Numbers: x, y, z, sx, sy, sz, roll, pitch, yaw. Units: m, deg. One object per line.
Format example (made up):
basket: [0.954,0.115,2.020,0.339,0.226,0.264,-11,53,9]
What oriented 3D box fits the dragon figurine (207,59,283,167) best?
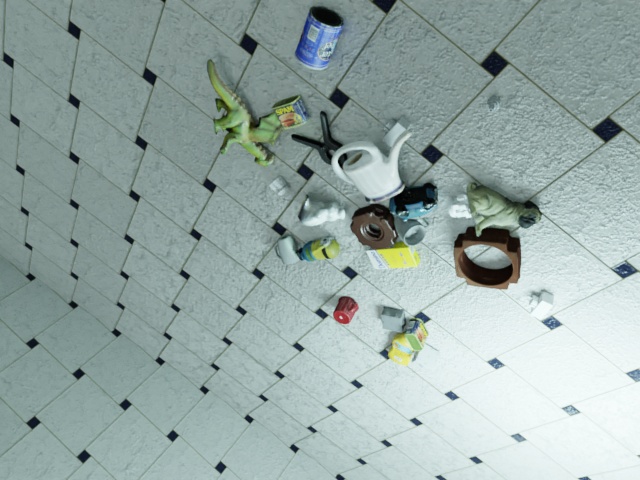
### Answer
dragon figurine: [-0.240,-0.412,1.749,0.243,0.125,0.400,2,132,7]

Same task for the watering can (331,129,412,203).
watering can: [0.186,-0.223,1.597,0.345,0.106,0.221,-9,131,47]

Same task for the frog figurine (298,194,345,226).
frog figurine: [0.006,-0.093,1.843,0.159,0.124,0.136,24,169,-2]
